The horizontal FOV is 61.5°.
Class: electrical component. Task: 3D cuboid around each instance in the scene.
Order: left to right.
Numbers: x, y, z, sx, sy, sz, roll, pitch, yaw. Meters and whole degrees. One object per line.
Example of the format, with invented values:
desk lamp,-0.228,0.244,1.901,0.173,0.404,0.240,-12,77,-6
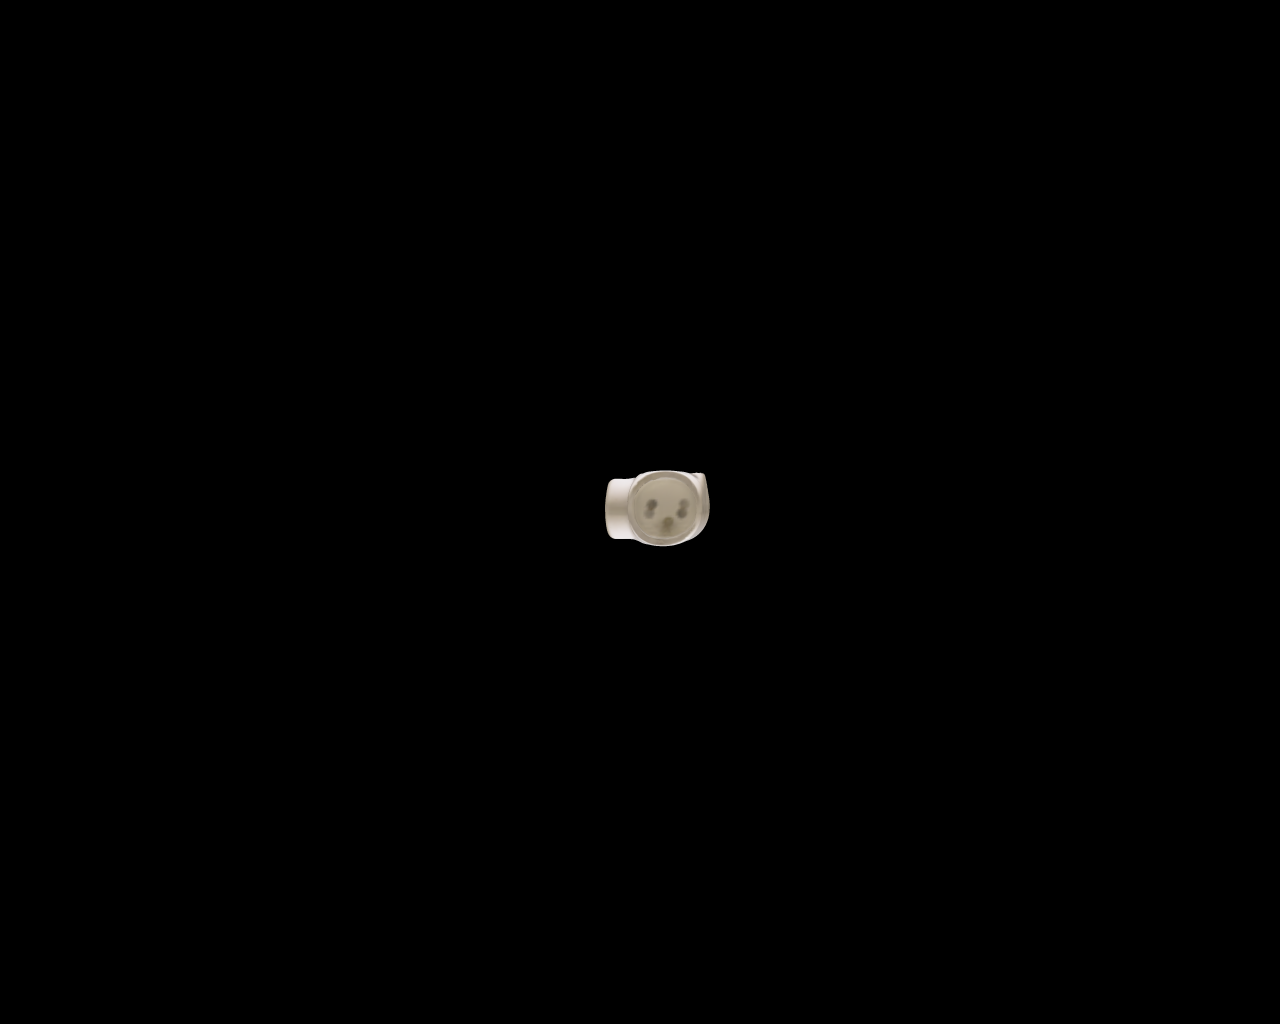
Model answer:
electrical component,0.001,-0.003,0.650,0.079,0.044,0.077,0,0,8
